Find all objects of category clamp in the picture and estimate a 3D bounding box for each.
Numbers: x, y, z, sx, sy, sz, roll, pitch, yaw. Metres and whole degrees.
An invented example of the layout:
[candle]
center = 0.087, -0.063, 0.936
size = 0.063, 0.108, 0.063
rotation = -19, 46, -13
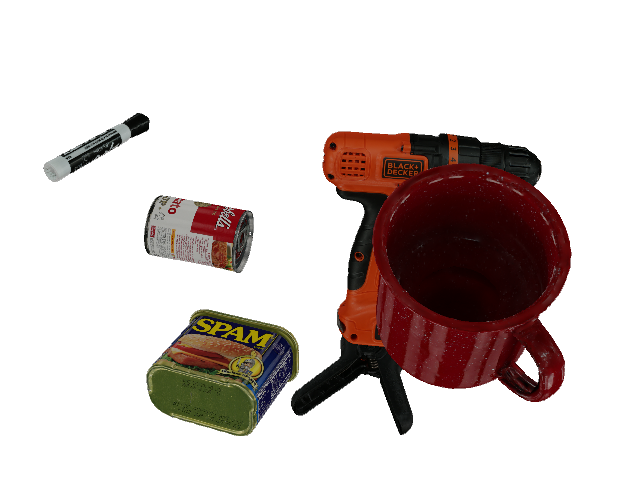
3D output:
[clamp]
center = 0.059, 0.123, 1.059
size = 0.120, 0.039, 0.171
rotation = 18, 49, 21

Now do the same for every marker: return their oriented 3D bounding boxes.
[marker]
center = -0.199, -0.086, 0.967
size = 0.020, 0.020, 0.120
rotation = 0, 27, 41

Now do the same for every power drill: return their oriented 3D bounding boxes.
[power drill]
center = 0.089, -0.001, 0.920
size = 0.184, 0.188, 0.057
rotation = 5, 16, 1

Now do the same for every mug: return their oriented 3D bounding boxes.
[mug]
center = 0.077, 0.031, 0.528
size = 0.093, 0.117, 0.081
rotation = -32, -26, -19

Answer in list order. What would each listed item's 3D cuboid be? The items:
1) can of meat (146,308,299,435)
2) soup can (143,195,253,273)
[can of meat]
center = -0.080, 0.108, 0.874
size = 0.102, 0.057, 0.083
rotation = 12, 32, 19
[soup can]
center = -0.129, -0.007, 1.144
size = 0.102, 0.068, 0.068
rotation = 11, 2, 10
